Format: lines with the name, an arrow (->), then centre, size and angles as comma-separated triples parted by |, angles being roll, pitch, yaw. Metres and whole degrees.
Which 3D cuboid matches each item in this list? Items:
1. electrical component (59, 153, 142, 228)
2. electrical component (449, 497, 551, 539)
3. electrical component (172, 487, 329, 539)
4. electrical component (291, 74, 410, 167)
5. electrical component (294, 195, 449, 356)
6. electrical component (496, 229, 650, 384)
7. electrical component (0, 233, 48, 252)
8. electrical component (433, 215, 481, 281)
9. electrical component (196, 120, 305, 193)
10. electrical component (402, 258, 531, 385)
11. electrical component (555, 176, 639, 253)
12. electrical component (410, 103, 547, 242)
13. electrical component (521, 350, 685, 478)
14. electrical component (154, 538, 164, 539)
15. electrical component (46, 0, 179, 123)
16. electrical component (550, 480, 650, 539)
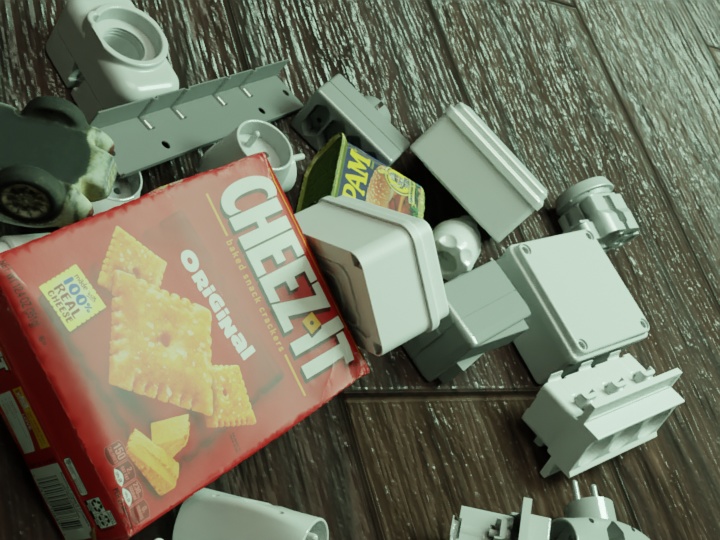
electrical component -> -0.185, -0.055, 0.694 | 0.079, 0.044, 0.077 | 16, 50, -28
electrical component -> 0.080, 0.213, 0.676 | 0.063, 0.078, 0.121 | 11, 45, 6
electrical component -> -0.056, 0.156, 0.620 | 0.079, 0.077, 0.043 | 39, 62, -66
electrical component -> 0.001, -0.120, 0.888 | 0.083, 0.047, 0.075 | 44, 42, -1
electrical component -> 0.000, 0.000, 0.716 | 0.057, 0.113, 0.078 | -27, 117, -27
electrical component -> 0.171, 0.028, 0.900 | 0.109, 0.056, 0.108 | -12, 66, -43
electrical component -> -0.209, 0.000, 0.636 | 0.078, 0.040, 0.040 | -7, 63, -40
electrical component -> 0.078, -0.022, 0.877 | 0.043, 0.043, 0.062 | 41, 41, -5
electrical component -> -0.073, -0.070, 0.770 | 0.079, 0.077, 0.044 | -19, 71, -45
electrical component -> 0.083, 0.039, 0.819 | 0.096, 0.062, 0.061 | -23, 75, -46
electrical component -> 0.216, -0.049, 0.996 | 0.078, 0.058, 0.057 | -7, 66, -41
electrical component -> 0.102, -0.082, 0.901 | 0.108, 0.056, 0.109 | 47, 12, 2
electrical component -> 0.188, 0.109, 0.841 | 0.121, 0.078, 0.063 | -11, 49, -43
electrical component -> -0.114, 0.199, 0.551 | 0.099, 0.048, 0.100 | 51, 44, 4
electrical component -> -0.174, -0.148, 0.763 | 0.054, 0.059, 0.095 | -19, 71, -45
electrical component -> 0.170, 0.191, 0.784 | 0.077, 0.043, 0.079 | 17, 49, -27
